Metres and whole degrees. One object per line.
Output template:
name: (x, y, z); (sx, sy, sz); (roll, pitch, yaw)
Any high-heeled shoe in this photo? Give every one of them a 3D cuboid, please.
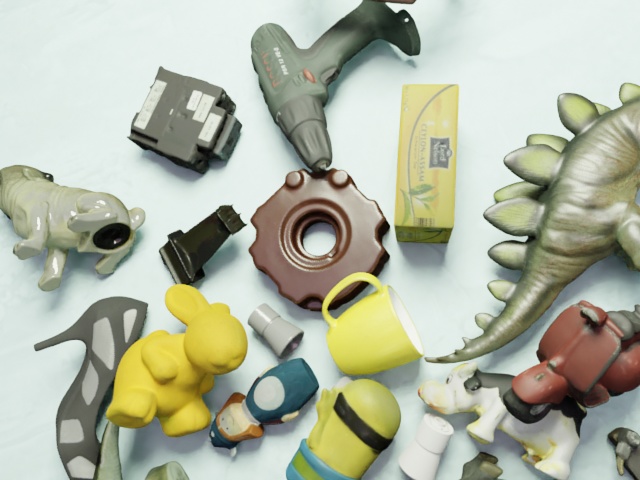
high-heeled shoe: (-0.265, 0.200, 0.686); (0.145, 0.086, 0.248); (-16, 94, -23)

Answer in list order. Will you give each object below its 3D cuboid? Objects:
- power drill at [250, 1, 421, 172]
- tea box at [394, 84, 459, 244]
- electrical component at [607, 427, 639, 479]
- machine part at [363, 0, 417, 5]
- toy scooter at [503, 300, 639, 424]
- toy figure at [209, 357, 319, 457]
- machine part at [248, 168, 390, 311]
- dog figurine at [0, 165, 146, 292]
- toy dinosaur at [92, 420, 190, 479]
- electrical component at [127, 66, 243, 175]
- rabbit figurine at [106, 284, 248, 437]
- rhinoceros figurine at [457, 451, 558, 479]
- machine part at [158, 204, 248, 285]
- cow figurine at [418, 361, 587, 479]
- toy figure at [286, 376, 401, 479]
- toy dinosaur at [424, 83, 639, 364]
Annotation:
power drill: (0.023, -0.215, 0.684); (0.207, 0.086, 0.232); (-36, 62, 7)
tea box: (0.126, -0.086, 0.636); (0.068, 0.098, 0.169); (4, 78, 11)
electrical component: (0.350, 0.237, 0.554); (0.078, 0.045, 0.102); (-31, 75, 5)
machine part: (0.075, -0.368, 0.657); (0.202, 0.087, 0.201); (13, 45, 15)
toy scooter: (0.268, 0.106, 0.524); (0.184, 0.135, 0.075); (-11, 40, -26)
toy figure: (-0.074, 0.198, 0.642); (0.154, 0.057, 0.064); (-35, 36, 4)
machine part: (-0.001, -0.002, 0.666); (0.179, 0.056, 0.179); (-2, 80, 11)
dog figurine: (-0.344, -0.051, 0.730); (0.172, 0.121, 0.191); (-16, 54, -26)
toy dinosaur: (-0.215, 0.392, 0.603); (0.192, 0.131, 0.405); (-31, 66, 12)
electrical component: (-0.177, -0.158, 0.730); (0.134, 0.058, 0.115); (24, 86, 14)
rabbit figurine: (-0.145, 0.134, 0.628); (0.173, 0.121, 0.162); (-34, 36, 32)
rhinoceros figurine: (0.223, 0.302, 0.552); (0.190, 0.073, 0.112); (25, 84, 15)
machine part: (-0.153, 0.005, 0.688); (0.139, 0.039, 0.084); (-34, 69, 26)
cow figurine: (0.197, 0.176, 0.585); (0.167, 0.068, 0.098); (26, 80, 12)
toy figure: (0.022, 0.239, 0.601); (0.089, 0.082, 0.180); (27, 84, 19)
toy dinosaur: (0.294, -0.033, 0.595); (0.199, 0.105, 0.471); (30, 85, 21)
